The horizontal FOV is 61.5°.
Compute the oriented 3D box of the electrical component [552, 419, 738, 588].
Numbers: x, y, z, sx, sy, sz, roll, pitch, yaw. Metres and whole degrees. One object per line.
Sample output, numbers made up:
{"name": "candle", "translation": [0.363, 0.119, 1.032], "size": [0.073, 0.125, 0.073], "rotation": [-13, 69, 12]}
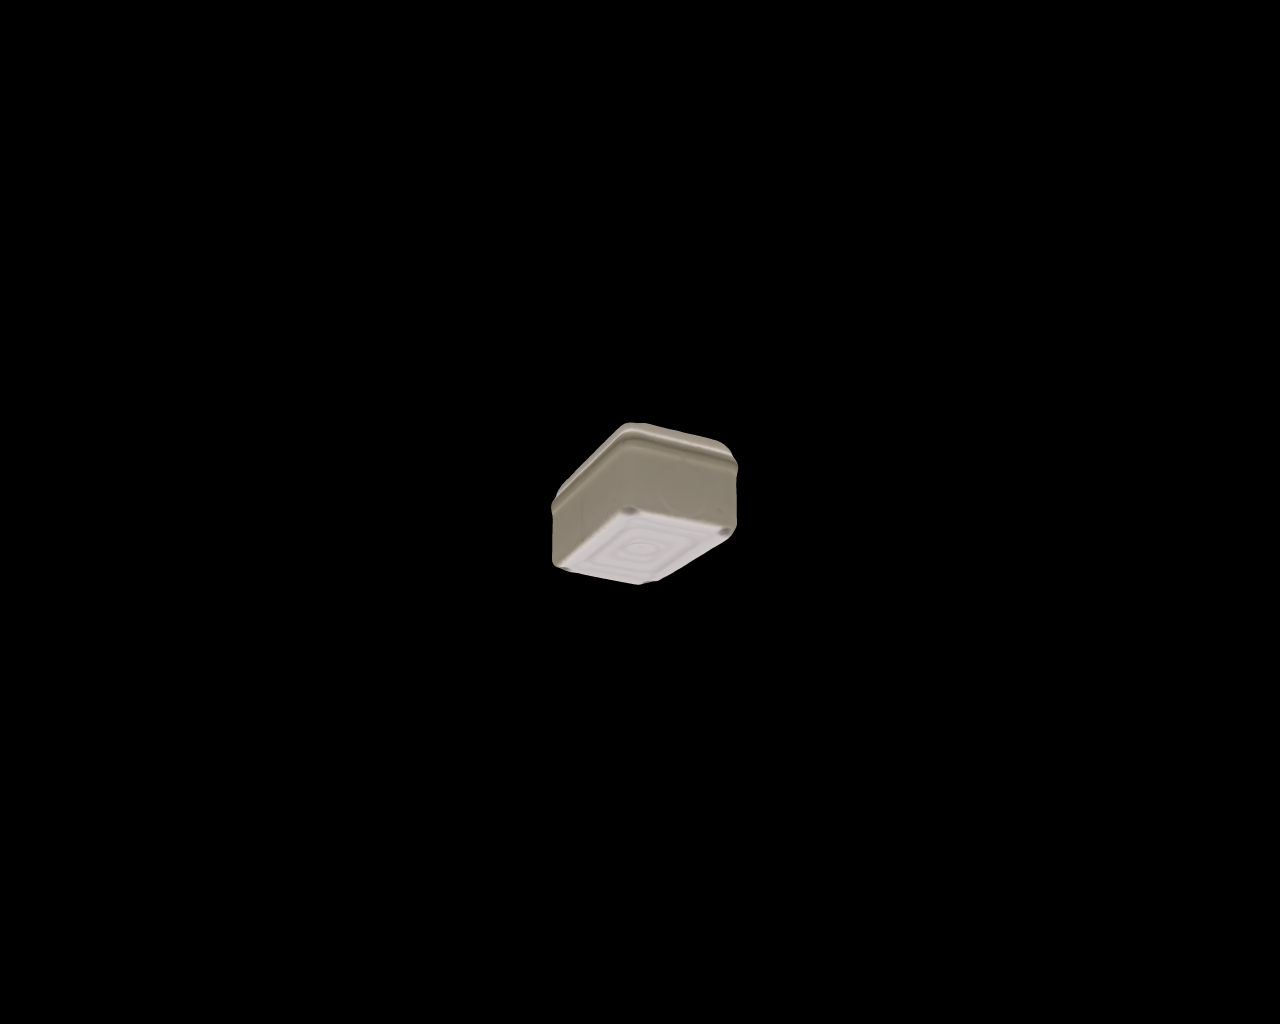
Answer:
{"name": "electrical component", "translation": [0.001, -0.003, 0.650], "size": [0.078, 0.057, 0.113], "rotation": [12, -27, -25]}
